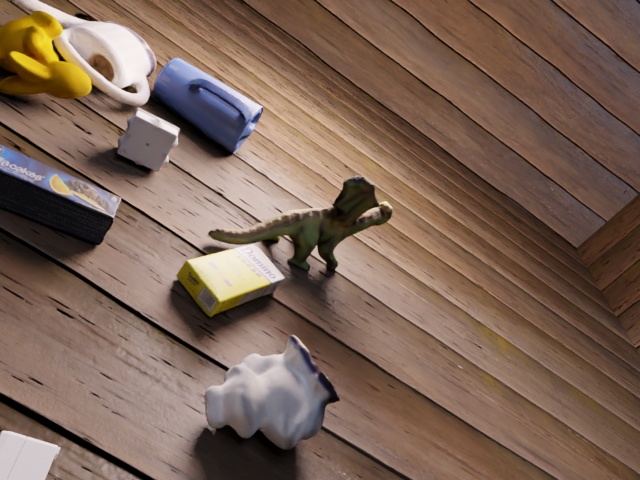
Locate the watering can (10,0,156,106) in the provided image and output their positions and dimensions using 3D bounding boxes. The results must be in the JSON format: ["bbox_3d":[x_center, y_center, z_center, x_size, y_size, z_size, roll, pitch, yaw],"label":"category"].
[{"bbox_3d":[-0.497,-0.431,1.115,0.345,0.102,0.229,44,26,-12],"label":"watering can"}]

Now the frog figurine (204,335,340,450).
[{"bbox_3d":[-0.072,0.221,0.700,0.161,0.120,0.139,-25,71,-21],"label":"frog figurine"}]

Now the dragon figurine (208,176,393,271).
[{"bbox_3d":[0.003,-0.052,1.028,0.409,0.239,0.124,6,46,-49],"label":"dragon figurine"}]
